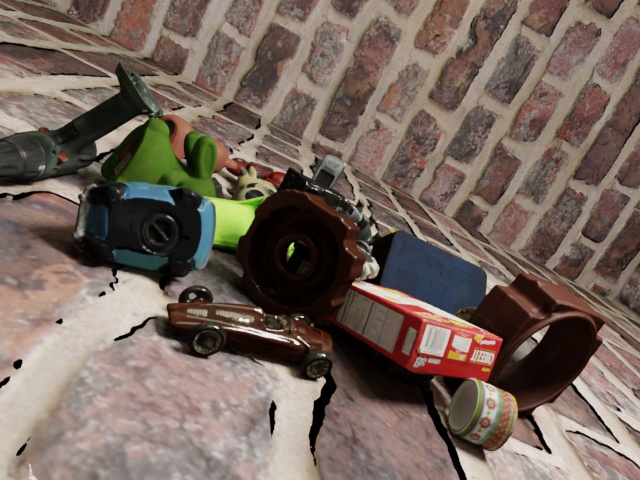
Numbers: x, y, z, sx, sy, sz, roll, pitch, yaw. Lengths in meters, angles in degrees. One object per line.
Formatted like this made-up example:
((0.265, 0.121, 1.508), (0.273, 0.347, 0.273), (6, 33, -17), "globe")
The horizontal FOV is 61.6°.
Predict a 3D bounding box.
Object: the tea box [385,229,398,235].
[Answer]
((0.202, 0.059, 1.160), (0.170, 0.098, 0.068), (38, 17, 27), "tea box")

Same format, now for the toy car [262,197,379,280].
((-0.002, -0.002, 0.794), (0.202, 0.056, 0.073), (34, 15, 10), "toy car")

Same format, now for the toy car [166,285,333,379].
((-0.071, 0.100, 0.604), (0.202, 0.053, 0.089), (22, 19, -29), "toy car")

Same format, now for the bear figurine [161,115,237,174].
((-0.266, -0.166, 1.076), (0.120, 0.132, 0.195), (36, -2, 22), "bear figurine")

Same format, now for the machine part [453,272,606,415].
((0.307, 0.161, 0.799), (0.201, 0.201, 0.087), (19, 20, -34), "machine part")

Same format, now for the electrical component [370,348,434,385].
((0.117, 0.175, 0.755), (0.094, 0.021, 0.063), (18, 17, -34), "electrical component")

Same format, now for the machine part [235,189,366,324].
((-0.027, 0.023, 0.720), (0.179, 0.179, 0.056), (35, 12, 21), "machine part")

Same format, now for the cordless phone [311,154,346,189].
((0.024, -0.067, 1.083), (0.147, 0.184, 0.088), (32, 10, 13), "cordless phone")

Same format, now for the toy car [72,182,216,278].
((-0.217, -0.016, 0.657), (0.161, 0.109, 0.103), (6, 1, -30), "toy car")

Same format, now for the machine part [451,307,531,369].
((0.291, 0.175, 0.912), (0.243, 0.079, 0.079), (33, 9, -40), "machine part")

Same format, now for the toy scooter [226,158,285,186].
((-0.133, -0.130, 1.224), (0.184, 0.075, 0.135), (24, 15, -7), "toy scooter")

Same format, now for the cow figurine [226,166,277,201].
((-0.126, -0.076, 1.046), (0.127, 0.085, 0.195), (34, 15, -6), "cow figurine")

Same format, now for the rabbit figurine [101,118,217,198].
((-0.233, -0.105, 0.852), (0.170, 0.159, 0.121), (37, -4, -39), "rabbit figurine")

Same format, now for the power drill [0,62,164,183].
((-0.318, -0.144, 0.709), (0.086, 0.207, 0.232), (52, 4, -8), "power drill")

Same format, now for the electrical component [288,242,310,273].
((0.002, 0.054, 0.847), (0.119, 0.074, 0.048), (21, 16, -13), "electrical component")

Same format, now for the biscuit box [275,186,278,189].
((-0.027, -0.064, 1.224), (0.202, 0.059, 0.063), (12, 21, -47), "biscuit box")

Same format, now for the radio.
((0.192, 0.081, 0.970), (0.229, 0.131, 0.073), (23, -23, -22), "radio")

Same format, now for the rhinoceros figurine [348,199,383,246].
((0.061, -0.037, 1.209), (0.190, 0.112, 0.073), (32, 36, -47), "rhinoceros figurine")

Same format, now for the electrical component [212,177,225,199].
((-0.181, -0.070, 0.948), (0.045, 0.078, 0.102), (-7, 20, -23), "electrical component")

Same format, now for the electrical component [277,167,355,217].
((-0.013, -0.080, 0.991), (0.115, 0.058, 0.134), (26, 9, -29), "electrical component")
